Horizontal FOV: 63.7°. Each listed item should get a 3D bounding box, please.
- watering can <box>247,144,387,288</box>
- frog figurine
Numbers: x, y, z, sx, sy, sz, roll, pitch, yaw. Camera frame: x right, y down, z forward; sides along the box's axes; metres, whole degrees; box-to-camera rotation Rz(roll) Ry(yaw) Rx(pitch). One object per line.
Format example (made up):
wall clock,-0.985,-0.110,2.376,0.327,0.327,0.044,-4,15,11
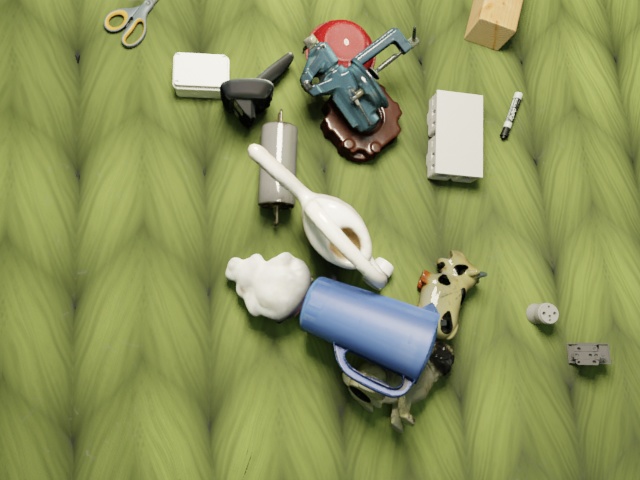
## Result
watering can,0.003,-0.049,0.973,0.104,0.225,0.347,-42,93,5
frog figurine,-0.100,0.078,0.991,0.158,0.124,0.137,36,97,-13
